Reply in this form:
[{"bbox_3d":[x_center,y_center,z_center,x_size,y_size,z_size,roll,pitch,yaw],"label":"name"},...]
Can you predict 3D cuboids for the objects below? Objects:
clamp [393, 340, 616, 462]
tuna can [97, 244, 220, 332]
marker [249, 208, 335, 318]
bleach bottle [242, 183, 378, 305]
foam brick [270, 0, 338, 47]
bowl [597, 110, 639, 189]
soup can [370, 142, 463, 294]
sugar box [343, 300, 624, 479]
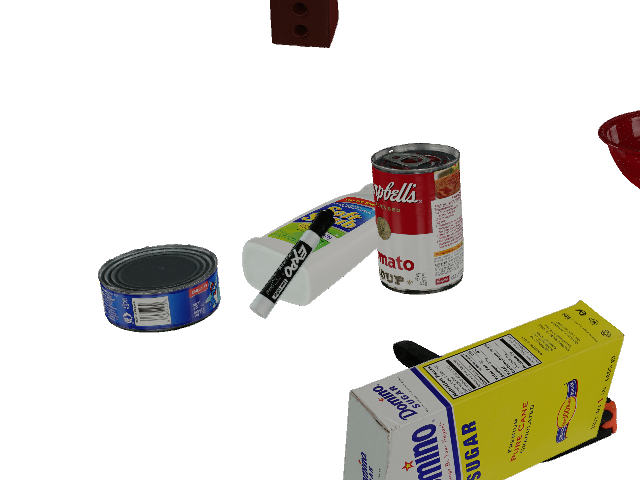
[{"bbox_3d":[0.143,0.156,0.914,0.210,0.036,0.164,4,42,21],"label":"clamp"},{"bbox_3d":[-0.115,0.034,0.770,0.086,0.034,0.086,-4,22,1],"label":"tuna can"},{"bbox_3d":[-0.024,0.020,0.999,0.020,0.121,0.020,33,-15,10],"label":"marker"},{"bbox_3d":[0.022,-0.013,1.293,0.103,0.068,0.250,21,37,29],"label":"bleach bottle"},{"bbox_3d":[-0.014,-0.211,0.911,0.053,0.078,0.051,5,45,8],"label":"foam brick"},{"bbox_3d":[0.336,-0.076,0.973,0.162,0.055,0.162,-5,22,2],"label":"bowl"},{"bbox_3d":[0.076,-0.018,0.827,0.068,0.102,0.068,-4,21,2],"label":"soup can"},{"bbox_3d":[0.099,0.107,0.647,0.176,0.093,0.048,-20,41,-27],"label":"sugar box"}]
